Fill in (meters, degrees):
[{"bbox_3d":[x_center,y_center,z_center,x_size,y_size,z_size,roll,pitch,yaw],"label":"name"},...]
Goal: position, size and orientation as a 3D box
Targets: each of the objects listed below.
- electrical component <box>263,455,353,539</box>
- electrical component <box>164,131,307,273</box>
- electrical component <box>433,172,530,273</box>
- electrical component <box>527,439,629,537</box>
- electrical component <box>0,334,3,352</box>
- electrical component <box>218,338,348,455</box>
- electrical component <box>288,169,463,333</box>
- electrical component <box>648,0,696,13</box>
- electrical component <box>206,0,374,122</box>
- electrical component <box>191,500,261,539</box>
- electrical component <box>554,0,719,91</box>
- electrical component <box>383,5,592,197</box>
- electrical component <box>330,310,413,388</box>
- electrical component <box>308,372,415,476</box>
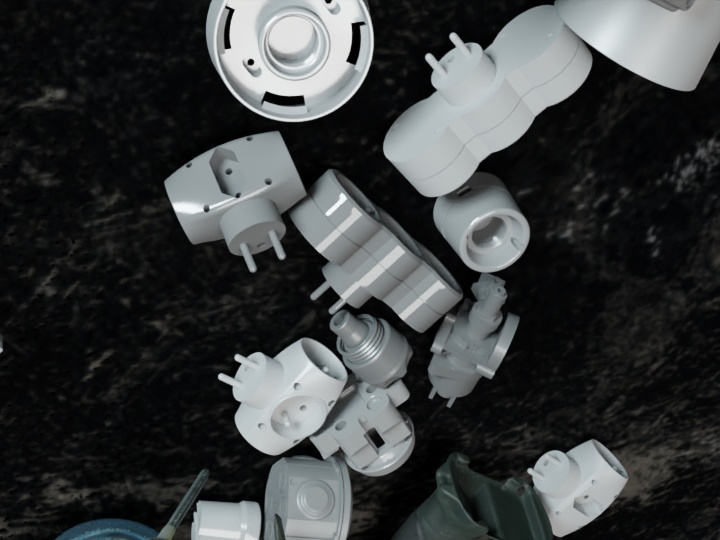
[{"bbox_3d":[-0.039,0.179,0.810,0.051,0.080,0.080,9,120,-18],"label":"electrical component"},{"bbox_3d":[-0.069,-0.036,0.656,0.077,0.079,0.043,-24,156,-2],"label":"electrical component"},{"bbox_3d":[0.083,-0.031,0.727,0.055,0.047,0.055,-9,125,-13],"label":"electrical component"},{"bbox_3d":[0.172,0.176,0.900,0.079,0.043,0.077,35,107,-34],"label":"electrical component"},{"bbox_3d":[-0.248,0.036,0.657,0.066,0.055,0.048,-39,126,9],"label":"electrical component"},{"bbox_3d":[-0.062,0.083,0.758,0.079,0.044,0.077,31,109,-32],"label":"electrical component"},{"bbox_3d":[0.000,0.000,0.717,0.074,0.052,0.138,-42,125,12],"label":"electrical component"},{"bbox_3d":[0.149,-0.195,0.535,0.109,0.056,0.108,-1,122,-54],"label":"electrical component"},{"bbox_3d":[-0.039,-0.135,0.621,0.099,0.064,0.099,-3,113,-7],"label":"electrical component"},{"bbox_3d":[-0.103,0.196,0.825,0.046,0.040,0.040,10,119,-17],"label":"electrical component"},{"bbox_3d":[0.169,-0.152,0.643,0.099,0.099,0.064,22,108,-29],"label":"electrical component"},{"bbox_3d":[0.069,-0.114,0.663,0.138,0.052,0.074,-39,126,10],"label":"electrical component"},{"bbox_3d":[0.004,0.052,0.760,0.043,0.043,0.062,-40,124,10],"label":"electrical component"},{"bbox_3d":[0.006,0.115,0.794,0.078,0.058,0.057,-35,126,-3],"label":"electrical component"}]
